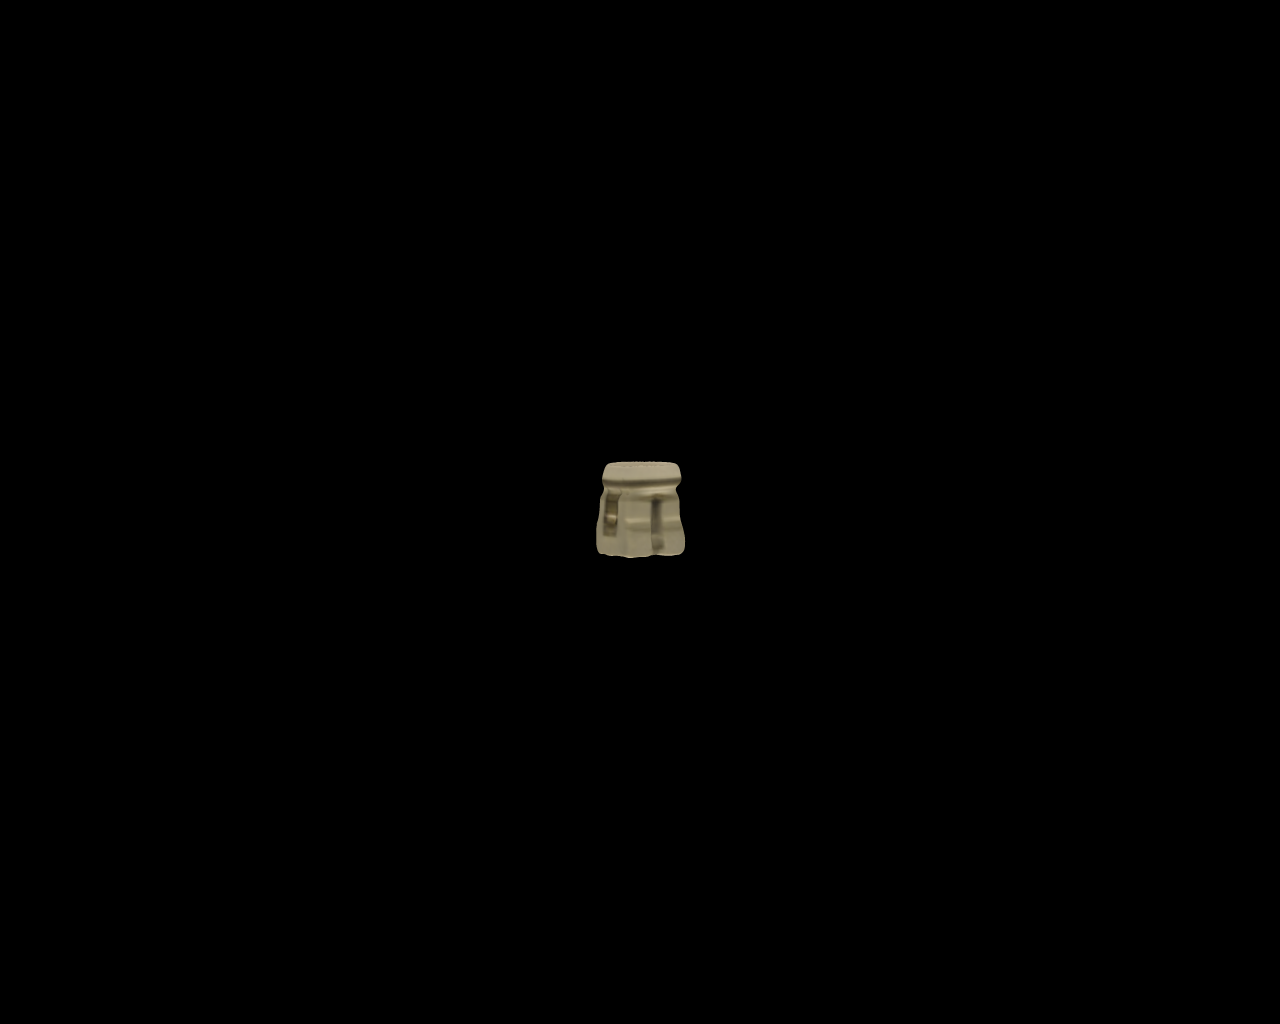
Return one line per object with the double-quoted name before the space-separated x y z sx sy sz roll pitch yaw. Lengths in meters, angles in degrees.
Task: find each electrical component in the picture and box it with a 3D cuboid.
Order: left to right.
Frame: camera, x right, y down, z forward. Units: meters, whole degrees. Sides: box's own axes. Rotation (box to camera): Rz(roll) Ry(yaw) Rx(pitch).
"electrical component" 0.001 -0.003 0.650 0.066 0.055 0.048 -3 5 -37
